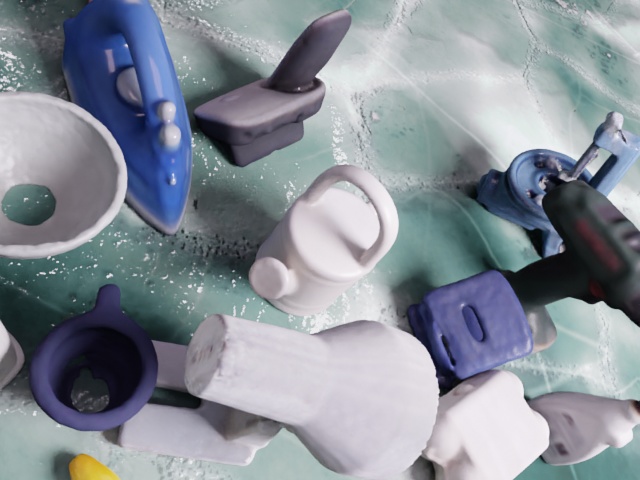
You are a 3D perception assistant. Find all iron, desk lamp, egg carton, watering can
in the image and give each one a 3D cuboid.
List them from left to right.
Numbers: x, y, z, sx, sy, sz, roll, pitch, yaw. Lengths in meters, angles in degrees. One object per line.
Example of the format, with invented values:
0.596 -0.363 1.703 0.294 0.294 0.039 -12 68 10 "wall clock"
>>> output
-0.176 -0.146 0.577 0.119 0.141 0.258 -14 72 -30 "iron"
-0.042 0.124 0.460 0.204 0.213 0.118 14 60 -18 "desk lamp"
0.007 0.004 0.554 0.101 0.193 0.173 33 56 -6 "watering can"
0.170 0.204 0.605 0.151 0.069 0.107 -24 77 -32 "egg carton"

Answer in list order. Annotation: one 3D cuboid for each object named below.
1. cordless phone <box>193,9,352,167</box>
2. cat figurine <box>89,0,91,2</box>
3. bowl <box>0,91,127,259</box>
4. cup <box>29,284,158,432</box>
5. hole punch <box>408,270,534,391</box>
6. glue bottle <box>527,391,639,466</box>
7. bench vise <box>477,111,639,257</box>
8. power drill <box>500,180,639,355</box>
-0.049 -0.176 0.624 0.148 0.184 0.094 -38 84 -34 "cordless phone"
-0.233 -0.302 0.643 0.067 0.117 0.128 -38 85 -34 "cat figurine"
-0.267 -0.049 0.526 0.168 0.074 0.167 11 61 -20 "bowl"
-0.186 0.103 0.475 0.092 0.094 0.117 9 62 -21 "cup"
0.168 0.100 0.643 0.101 0.091 0.108 -11 71 -29 "hole punch"
0.290 0.191 0.605 0.037 0.173 0.078 -18 73 -30 "glue bottle"
0.338 -0.066 0.728 0.208 0.219 0.121 19 59 -15 "bench vise"
0.300 0.058 0.655 0.076 0.208 0.229 -15 72 -30 "power drill"
